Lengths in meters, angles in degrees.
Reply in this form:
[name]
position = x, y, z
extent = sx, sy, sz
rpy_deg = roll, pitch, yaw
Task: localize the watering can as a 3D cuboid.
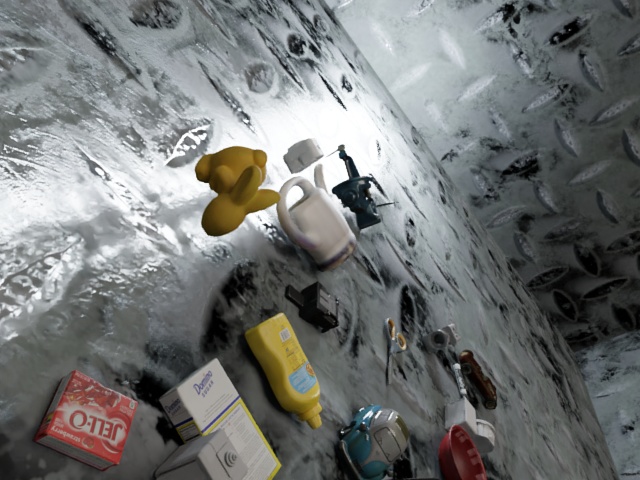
[watering can]
position = 0.004, -0.060, 1.199
extent = 0.223, 0.103, 0.354
rpy_deg = 55, 27, -10
